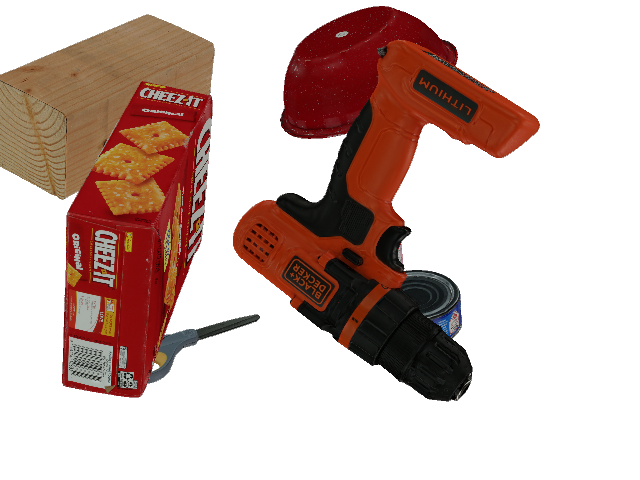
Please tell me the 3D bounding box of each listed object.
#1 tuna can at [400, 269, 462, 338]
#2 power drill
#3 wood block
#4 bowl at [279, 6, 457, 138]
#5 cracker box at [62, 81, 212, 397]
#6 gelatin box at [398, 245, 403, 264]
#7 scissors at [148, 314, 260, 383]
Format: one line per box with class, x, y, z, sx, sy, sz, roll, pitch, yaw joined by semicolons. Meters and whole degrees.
tuna can;0.087;0.062;0.981;0.086;0.034;0.086;-5;30;3
power drill;0.055;-0.015;0.670;0.184;0.188;0.057;36;15;15
wood block;-0.200;-0.132;1.008;0.090;0.091;0.205;27;38;21
bowl;0.030;-0.151;0.895;0.162;0.055;0.162;-21;27;11
cracker box;-0.142;-0.006;0.854;0.072;0.164;0.213;11;34;1
gelatin box;0.064;0.043;1.298;0.073;0.089;0.030;2;30;17
scissors;-0.144;0.116;1.155;0.201;0.016;0.096;-6;29;-23
